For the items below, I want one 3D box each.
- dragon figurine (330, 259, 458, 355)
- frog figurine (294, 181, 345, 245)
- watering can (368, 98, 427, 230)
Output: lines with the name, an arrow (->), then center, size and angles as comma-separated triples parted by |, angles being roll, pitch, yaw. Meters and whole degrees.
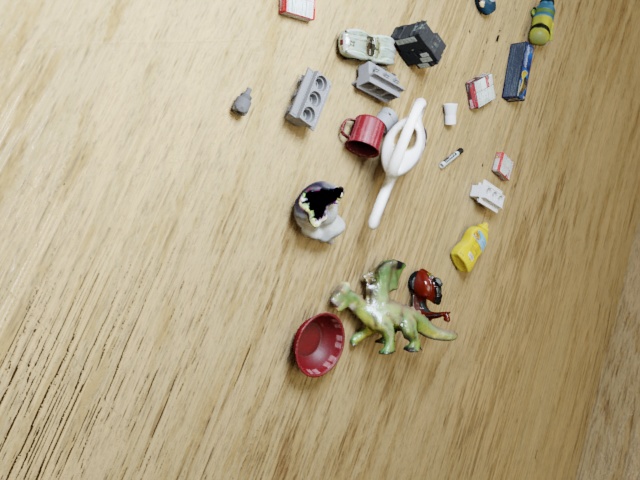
dragon figurine -> 0.206, 0.175, 1.403 | 0.411, 0.122, 0.243 | -1, 91, -26
frog figurine -> 0.004, -0.063, 1.253 | 0.157, 0.123, 0.139 | 74, 32, -68
watering can -> 0.203, -0.204, 1.354 | 0.226, 0.104, 0.343 | -38, 150, -72
